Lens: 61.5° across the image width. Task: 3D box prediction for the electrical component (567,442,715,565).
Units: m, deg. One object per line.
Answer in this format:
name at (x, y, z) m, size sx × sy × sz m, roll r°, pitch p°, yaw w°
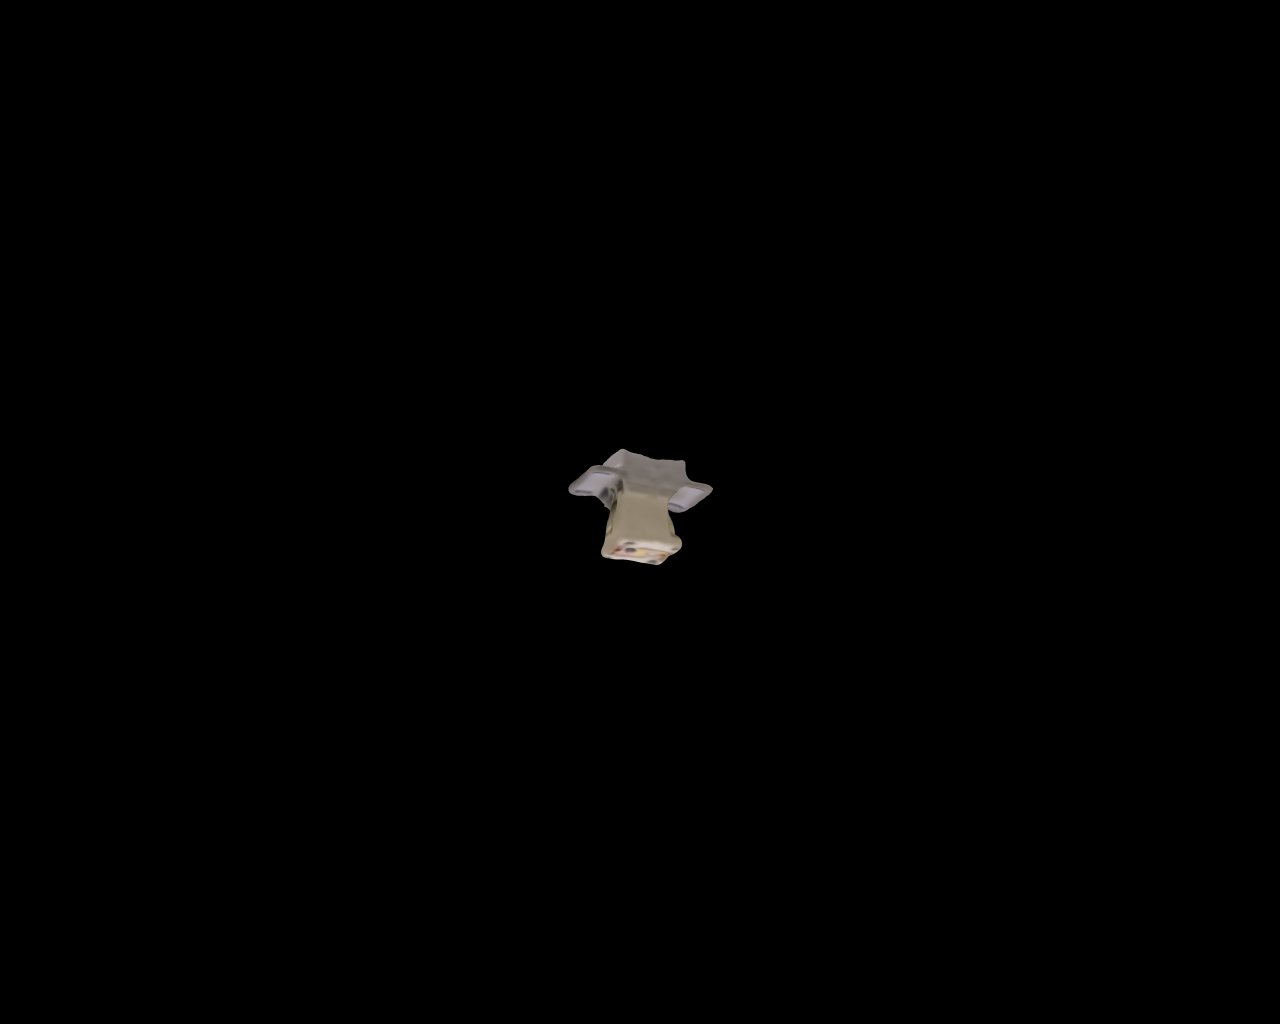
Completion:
electrical component at (0.001, -0.003, 0.650) m, size 0.081 × 0.064 × 0.042 m, roll 9°, pitch -24°, yaw -22°
